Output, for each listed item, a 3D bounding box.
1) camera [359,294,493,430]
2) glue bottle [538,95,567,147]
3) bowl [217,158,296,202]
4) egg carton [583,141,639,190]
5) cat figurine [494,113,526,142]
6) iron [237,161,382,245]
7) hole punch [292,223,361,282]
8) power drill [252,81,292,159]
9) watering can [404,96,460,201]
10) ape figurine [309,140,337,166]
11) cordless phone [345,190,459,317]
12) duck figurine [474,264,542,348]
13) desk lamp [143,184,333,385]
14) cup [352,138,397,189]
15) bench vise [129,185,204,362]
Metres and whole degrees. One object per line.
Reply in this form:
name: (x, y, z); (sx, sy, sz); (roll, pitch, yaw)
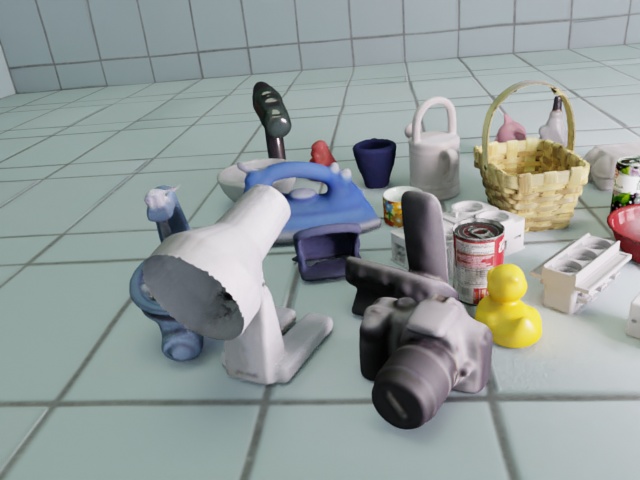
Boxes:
camera: (0.096, 0.122, 0.606); (0.142, 0.101, 0.137); (11, 30, 31)
glue bottle: (0.457, -0.196, 1.122); (0.078, 0.173, 0.037); (4, 27, 20)
bowl: (-0.125, -0.110, 1.180); (0.167, 0.075, 0.167); (-5, 25, 2)
egg carton: (0.590, -0.143, 1.103); (0.150, 0.069, 0.107); (-5, 25, 1)
cat figurine: (0.414, -0.222, 1.254); (0.067, 0.118, 0.128); (0, 26, 13)
iron: (-0.024, -0.079, 1.014); (0.258, 0.141, 0.118); (-5, 25, 2)
hole punch: (0.008, 0.003, 0.891); (0.108, 0.091, 0.101); (-8, 25, -5)
power drill: (-0.108, -0.240, 1.296); (0.076, 0.209, 0.229); (-11, 26, -12)
watering can: (0.218, -0.184, 1.124); (0.101, 0.194, 0.172); (-24, 31, -34)
ape figurine: (0.002, -0.179, 1.280); (0.076, 0.092, 0.078); (-2, 25, 7)
cordless phone: (0.101, 0.016, 0.732); (0.147, 0.185, 0.094); (13, 31, 34)
duck figurine: (0.230, 0.073, 0.699); (0.077, 0.086, 0.104); (-8, 25, -4)
desk lamp: (-0.084, 0.057, 0.650); (0.117, 0.214, 0.204); (8, 28, 27)
cup: (0.117, -0.163, 1.218); (0.091, 0.095, 0.117); (-4, 25, 4)
bench vise: (-0.194, 0.020, 0.746); (0.122, 0.220, 0.206); (-15, 26, -18)
